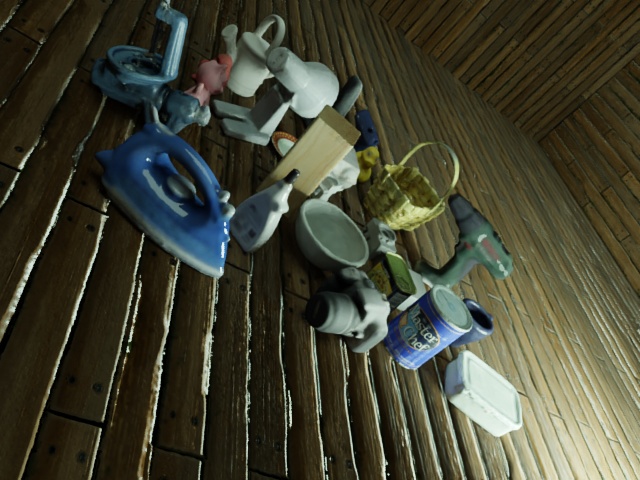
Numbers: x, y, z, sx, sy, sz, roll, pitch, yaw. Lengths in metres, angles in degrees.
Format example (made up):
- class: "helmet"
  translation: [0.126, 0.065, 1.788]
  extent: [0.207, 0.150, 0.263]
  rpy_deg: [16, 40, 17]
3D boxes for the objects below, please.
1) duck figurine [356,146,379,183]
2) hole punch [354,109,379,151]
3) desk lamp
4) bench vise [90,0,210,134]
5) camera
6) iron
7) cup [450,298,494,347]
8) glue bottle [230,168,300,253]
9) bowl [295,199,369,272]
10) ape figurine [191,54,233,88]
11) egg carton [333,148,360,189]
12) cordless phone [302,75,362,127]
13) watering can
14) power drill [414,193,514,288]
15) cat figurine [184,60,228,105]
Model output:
- class: "duck figurine"
  translation: [0.119, -0.209, 1.495]
  extent: [0.078, 0.086, 0.104]
  rpy_deg: [32, 32, -21]
- class: "hole punch"
  translation: [0.124, -0.305, 1.616]
  extent: [0.101, 0.091, 0.109]
  rpy_deg: [45, 30, 1]
- class: "desk lamp"
  translation: [-0.088, -0.310, 1.239]
  extent: [0.204, 0.213, 0.117]
  rpy_deg: [3, 50, -49]
- class: "bench vise"
  translation: [-0.267, -0.301, 1.001]
  extent: [0.208, 0.219, 0.121]
  rpy_deg: [28, 34, -26]
- class: "camera"
  translation: [0.044, 0.110, 0.995]
  extent: [0.137, 0.100, 0.143]
  rpy_deg: [14, 42, -42]
- class: "iron"
  translation: [-0.207, -0.074, 0.873]
  extent: [0.258, 0.141, 0.119]
  rpy_deg: [45, 30, 0]
- class: "cup"
  translation: [0.317, 0.187, 1.241]
  extent: [0.118, 0.094, 0.091]
  rpy_deg: [7, 47, -47]
- class: "glue bottle"
  translation: [-0.088, -0.058, 0.968]
  extent: [0.078, 0.173, 0.037]
  rpy_deg: [54, 31, 16]
- class: "bowl"
  translation: [0.010, 0.004, 1.110]
  extent: [0.168, 0.074, 0.167]
  rpy_deg: [31, 33, -22]
- class: "ape figurine"
  translation: [-0.228, -0.374, 1.268]
  extent: [0.076, 0.092, 0.077]
  rpy_deg: [12, 43, -43]
- class: "egg carton"
  translation: [0.038, -0.193, 1.393]
  extent: [0.107, 0.069, 0.150]
  rpy_deg: [27, 34, -28]
- class: "cordless phone"
  translation: [0.034, -0.371, 1.492]
  extent: [0.094, 0.184, 0.147]
  rpy_deg: [7, 46, -47]
- class: "watering can"
  translation: [-0.153, -0.442, 1.341]
  extent: [0.101, 0.193, 0.173]
  rpy_deg: [54, 31, 15]
- class: "power drill"
  translation: [0.323, 0.029, 1.330]
  extent: [0.230, 0.208, 0.076]
  rpy_deg: [40, 30, -9]
- class: "cat figurine"
  translation: [-0.233, -0.315, 1.162]
  extent: [0.067, 0.117, 0.128]
  rpy_deg: [38, 30, -11]
